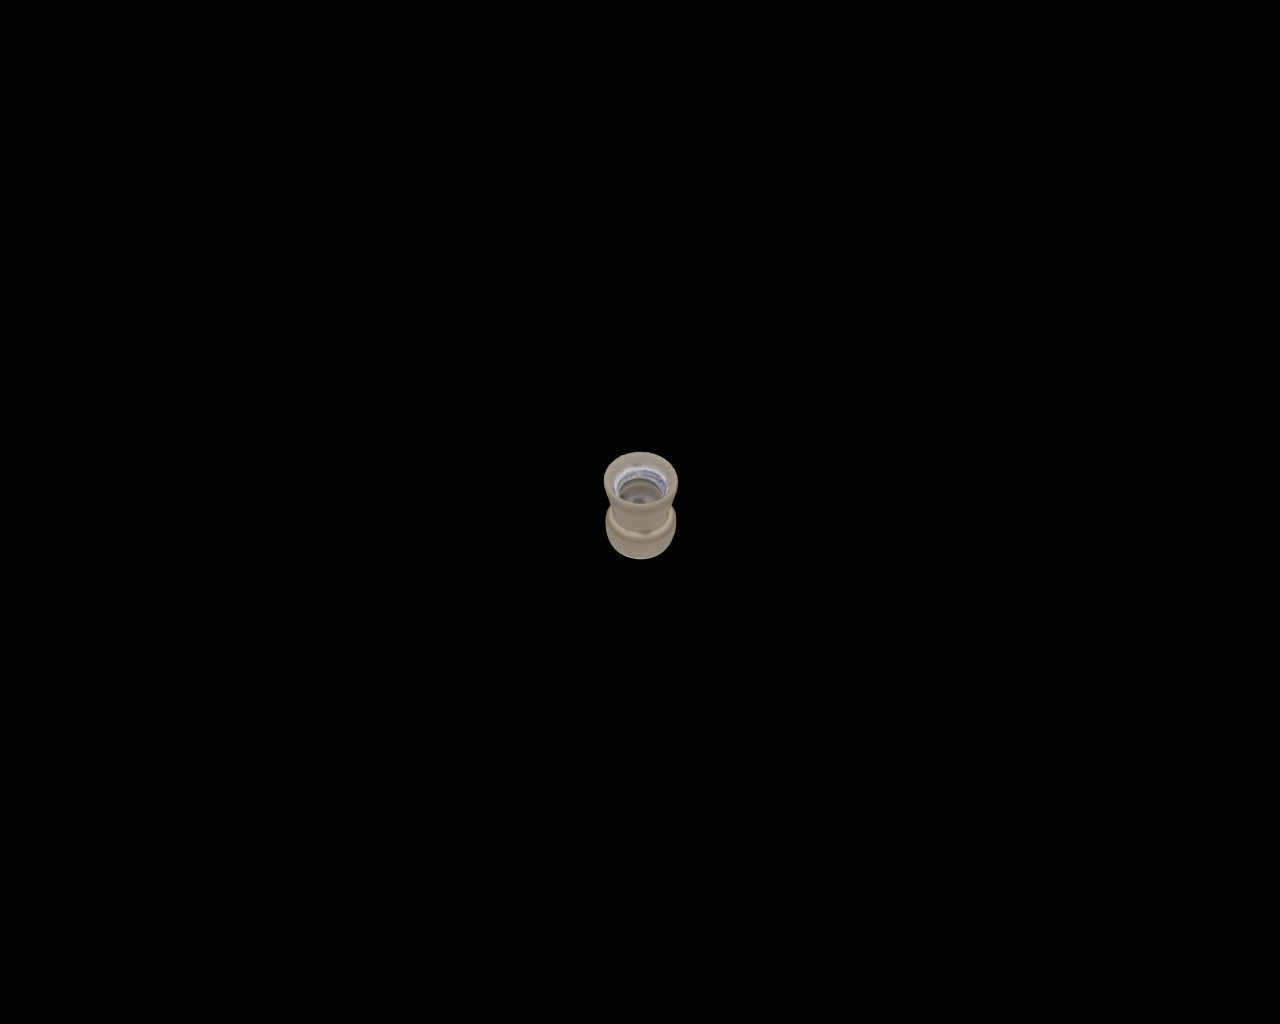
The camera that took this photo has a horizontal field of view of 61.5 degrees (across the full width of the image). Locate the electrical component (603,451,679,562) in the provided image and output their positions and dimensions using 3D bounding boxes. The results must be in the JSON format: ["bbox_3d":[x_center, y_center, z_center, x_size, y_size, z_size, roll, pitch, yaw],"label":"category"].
[{"bbox_3d":[0.001,-0.003,0.650,0.045,0.045,0.055,0,-40,0],"label":"electrical component"}]
